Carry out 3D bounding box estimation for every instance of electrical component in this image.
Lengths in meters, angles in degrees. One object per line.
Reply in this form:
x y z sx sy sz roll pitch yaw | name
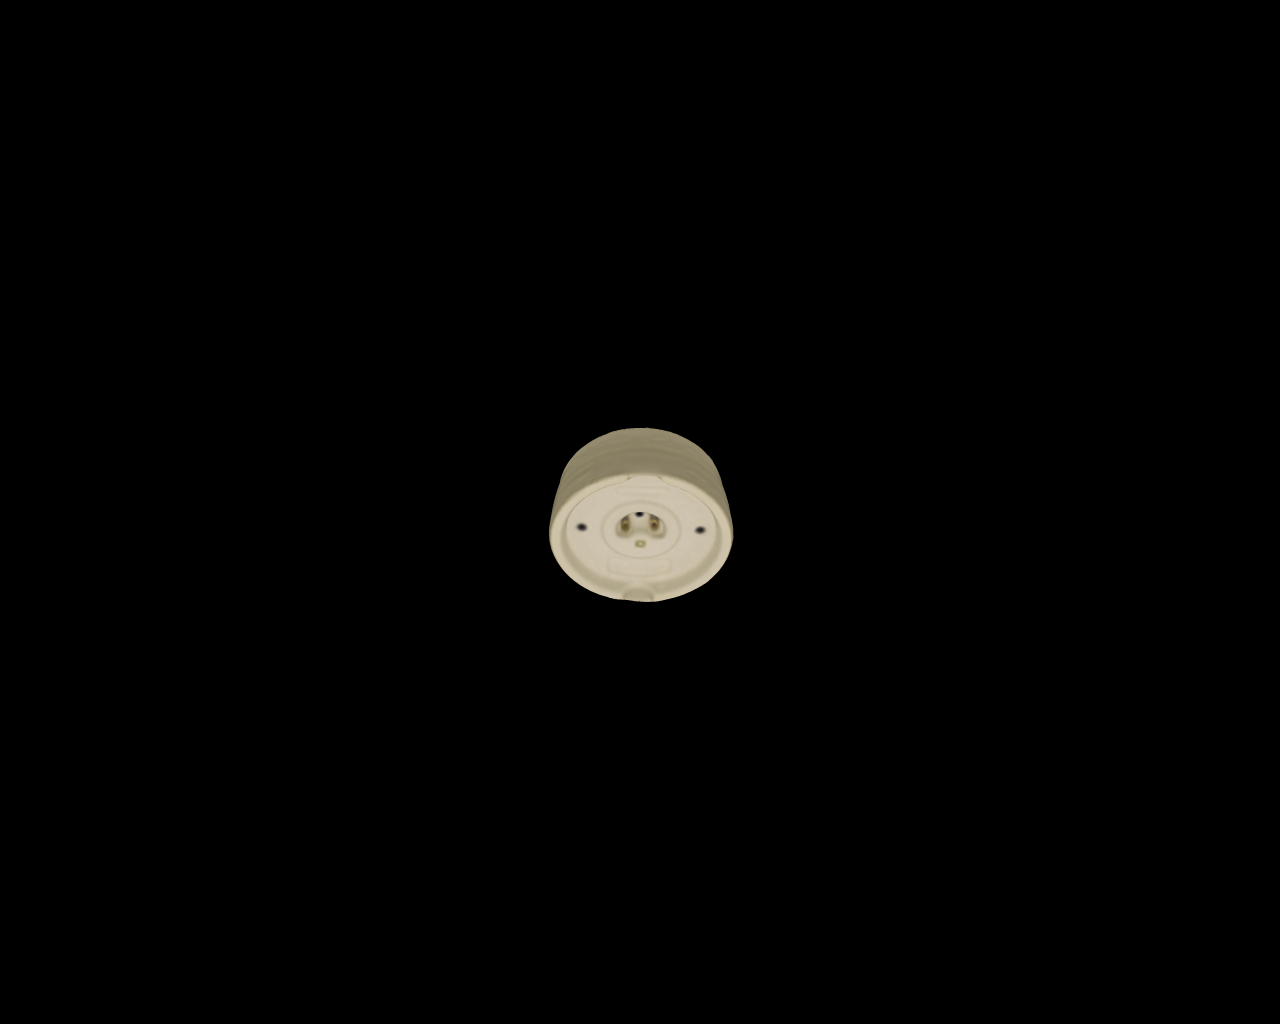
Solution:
0.001 -0.003 0.650 0.108 0.108 0.060 0 43 0 | electrical component
